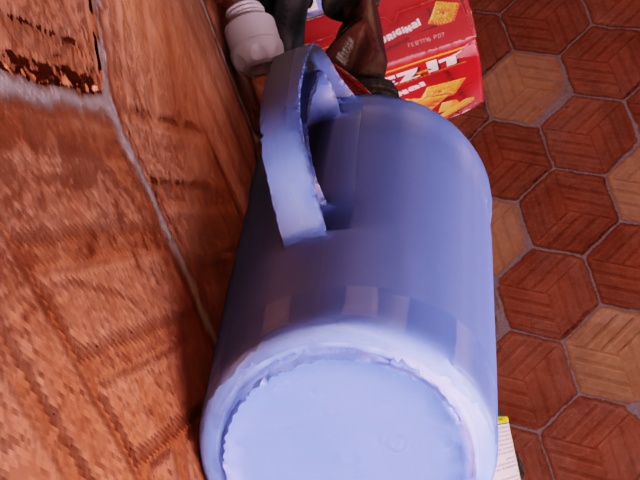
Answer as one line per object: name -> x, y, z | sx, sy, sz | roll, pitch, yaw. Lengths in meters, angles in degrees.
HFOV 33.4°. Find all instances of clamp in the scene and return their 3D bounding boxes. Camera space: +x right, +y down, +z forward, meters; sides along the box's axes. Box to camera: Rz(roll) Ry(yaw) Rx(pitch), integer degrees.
clamp -> -0.023, -0.161, 0.729 | 0.171, 0.039, 0.120 | 101, -21, -58

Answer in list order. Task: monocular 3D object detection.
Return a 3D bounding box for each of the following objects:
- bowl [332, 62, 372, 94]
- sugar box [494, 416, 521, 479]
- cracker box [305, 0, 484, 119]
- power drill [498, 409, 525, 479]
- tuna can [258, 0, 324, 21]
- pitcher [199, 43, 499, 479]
bowl -> 0.011, -0.028, 0.656 | 0.162, 0.055, 0.162 | 52, -16, 20
sugar box -> 0.113, 0.209, 0.720 | 0.093, 0.048, 0.176 | 15, 66, -62
cracker box -> 0.058, -0.148, 0.947 | 0.213, 0.164, 0.072 | 33, 39, -78
power drill -> 0.123, 0.218, 0.855 | 0.184, 0.057, 0.187 | 50, 34, -43
tuna can -> -0.012, -0.199, 0.850 | 0.086, 0.086, 0.034 | -87, 160, -66
pitcher -> 0.014, 0.021, 0.479 | 0.145, 0.149, 0.242 | -62, -173, 23
